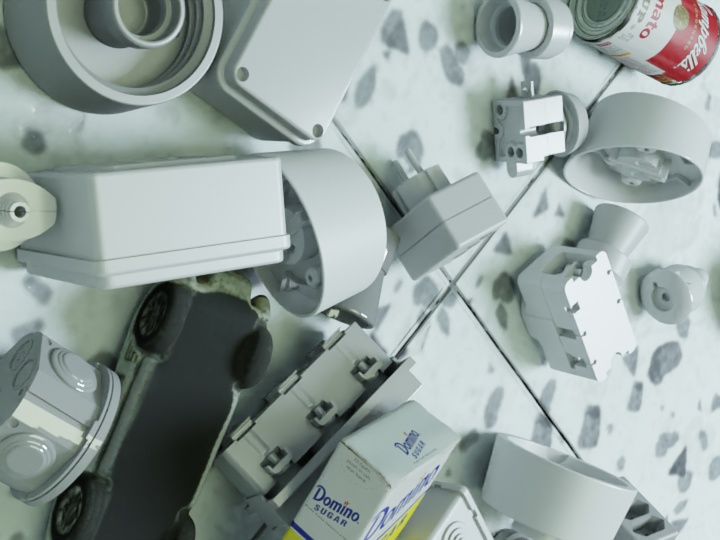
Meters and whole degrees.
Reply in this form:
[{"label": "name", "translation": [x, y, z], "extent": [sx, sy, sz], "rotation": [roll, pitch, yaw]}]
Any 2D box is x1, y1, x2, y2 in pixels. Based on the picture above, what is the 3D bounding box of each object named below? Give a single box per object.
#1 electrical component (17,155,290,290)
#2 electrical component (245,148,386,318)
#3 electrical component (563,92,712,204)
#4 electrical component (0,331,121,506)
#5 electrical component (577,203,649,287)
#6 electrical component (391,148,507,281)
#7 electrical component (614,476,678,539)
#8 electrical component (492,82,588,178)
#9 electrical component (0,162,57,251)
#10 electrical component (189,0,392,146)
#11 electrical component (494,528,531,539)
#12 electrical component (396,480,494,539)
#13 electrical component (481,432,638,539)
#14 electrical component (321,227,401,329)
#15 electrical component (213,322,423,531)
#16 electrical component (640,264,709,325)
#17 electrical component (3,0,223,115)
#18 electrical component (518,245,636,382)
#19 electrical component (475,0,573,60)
[{"label": "electrical component", "translation": [-0.110, -0.029, 0.561], "extent": [0.109, 0.109, 0.056], "rotation": [-10, 100, -36]}, {"label": "electrical component", "translation": [-0.034, -0.023, 0.627], "extent": [0.064, 0.099, 0.099], "rotation": [-18, 108, -41]}, {"label": "electrical component", "translation": [0.210, -0.087, 0.807], "extent": [0.099, 0.099, 0.064], "rotation": [36, 69, -35]}, {"label": "electrical component", "translation": [-0.166, 0.076, 0.553], "extent": [0.051, 0.080, 0.080], "rotation": [40, 73, -29]}, {"label": "electrical component", "translation": [0.193, -0.017, 0.834], "extent": [0.045, 0.045, 0.055], "rotation": [37, 75, -35]}, {"label": "electrical component", "translation": [0.046, -0.044, 0.711], "extent": [0.047, 0.066, 0.076], "rotation": [-28, 84, -31]}, {"label": "electrical component", "translation": [0.207, 0.221, 0.874], "extent": [0.047, 0.065, 0.076], "rotation": [-8, 131, -36]}, {"label": "electrical component", "translation": [0.130, -0.103, 0.773], "extent": [0.055, 0.048, 0.066], "rotation": [-13, 105, -27]}, {"label": "electrical component", "translation": [-0.180, -0.031, 0.524], "extent": [0.043, 0.081, 0.043], "rotation": [-7, 101, -37]}, {"label": "electrical component", "translation": [-0.041, -0.137, 0.629], "extent": [0.078, 0.057, 0.113], "rotation": [34, 76, -36]}, {"label": "electrical component", "translation": [0.126, 0.223, 0.819], "extent": [0.040, 0.046, 0.040], "rotation": [-7, 101, -37]}, {"label": "electrical component", "translation": [0.040, 0.186, 0.716], "extent": [0.048, 0.100, 0.099], "rotation": [-48, 123, -36]}, {"label": "electrical component", "translation": [0.141, 0.167, 0.787], "extent": [0.108, 0.108, 0.060], "rotation": [21, 90, -38]}, {"label": "electrical component", "translation": [0.000, 0.000, 0.693], "extent": [0.044, 0.044, 0.065], "rotation": [32, 72, -36]}, {"label": "electrical component", "translation": [-0.029, 0.094, 0.666], "extent": [0.063, 0.079, 0.121], "rotation": [46, 66, -1]}, {"label": "electrical component", "translation": [0.269, 0.015, 0.899], "extent": [0.062, 0.048, 0.048], "rotation": [-23, 110, -40]}, {"label": "electrical component", "translation": [-0.123, -0.136, 0.564], "extent": [0.108, 0.060, 0.108], "rotation": [-6, 101, -36]}, {"label": "electrical component", "translation": [0.160, 0.031, 0.810], "extent": [0.050, 0.056, 0.089], "rotation": [-38, 118, -27]}, {"label": "electrical component", "translation": [0.115, -0.170, 0.752], "extent": [0.055, 0.045, 0.045], "rotation": [-7, 101, -37]}]
